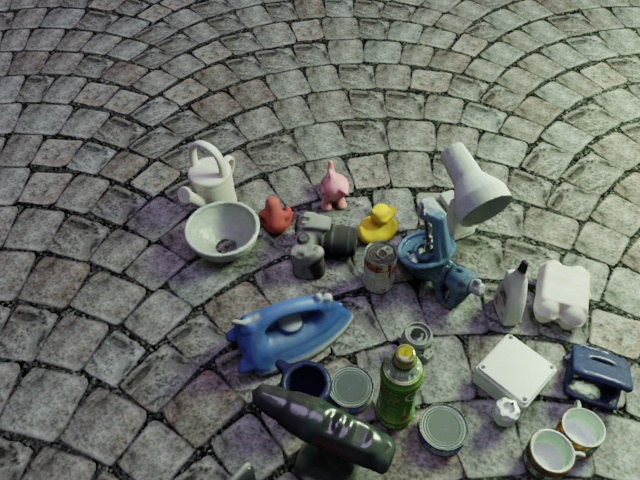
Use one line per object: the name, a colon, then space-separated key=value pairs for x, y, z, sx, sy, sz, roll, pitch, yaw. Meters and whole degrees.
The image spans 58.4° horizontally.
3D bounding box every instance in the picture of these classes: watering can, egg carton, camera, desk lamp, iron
watering can: x=-0.255 y=-0.141 z=1.318 sx=0.101 sy=0.194 sz=0.173 roll=6 pitch=50 yaw=6
egg carton: x=0.496 y=0.112 z=1.175 sx=0.107 sy=0.069 sz=0.150 roll=14 pitch=51 yaw=12
camera: x=0.011 y=0.004 z=1.252 sx=0.136 sy=0.101 sz=0.143 roll=6 pitch=50 yaw=6
desk lamp: x=0.311 y=-0.094 z=1.258 sx=0.118 sy=0.214 sz=0.202 roll=-19 pitch=52 yaw=-14
iron: x=-0.051 y=0.155 z=1.099 sx=0.259 sy=0.141 sz=0.118 roll=-20 pitch=52 yaw=-15

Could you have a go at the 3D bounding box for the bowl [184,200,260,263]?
bowl: x=-0.214 y=-0.006 z=1.282 sx=0.167 sy=0.075 sz=0.167 roll=0 pitch=50 yaw=1

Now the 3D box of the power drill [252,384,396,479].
power drill: x=0.004 y=0.321 z=0.912 sx=0.229 sy=0.208 sz=0.076 roll=16 pitch=52 yaw=14

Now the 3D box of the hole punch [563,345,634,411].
hole punch: x=0.509 y=0.240 z=1.052 sx=0.108 sy=0.091 sz=0.101 roll=17 pitch=52 yaw=15

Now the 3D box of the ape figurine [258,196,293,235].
ape figurine: x=-0.104 y=-0.063 z=1.317 sx=0.077 sy=0.092 sz=0.076 roll=4 pitch=50 yaw=5

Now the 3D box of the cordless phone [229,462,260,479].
cordless phone: x=-0.145 y=0.405 z=0.858 sx=0.094 sy=0.185 sz=0.148 roll=32 pitch=57 yaw=25

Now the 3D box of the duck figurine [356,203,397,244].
duck figurine: x=0.130 y=-0.044 z=1.301 sx=0.105 sy=0.086 sz=0.077 roll=-21 pitch=53 yaw=-16

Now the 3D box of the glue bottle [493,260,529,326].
glue bottle: x=0.381 y=0.094 z=1.124 sx=0.037 sy=0.173 sz=0.078 roll=-7 pitch=50 yaw=-5

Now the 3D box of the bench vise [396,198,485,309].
bench vise: x=0.250 y=0.020 z=1.158 sx=0.207 sy=0.220 sz=0.122 roll=22 pitch=53 yaw=19

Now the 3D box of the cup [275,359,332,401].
cup: x=-0.034 y=0.270 z=1.031 sx=0.117 sy=0.095 sz=0.092 roll=33 pitch=58 yaw=26

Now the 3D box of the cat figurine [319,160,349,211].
cat figurine: x=0.033 y=-0.133 z=1.358 sx=0.067 sy=0.118 sz=0.127 roll=-5 pitch=50 yaw=-3
